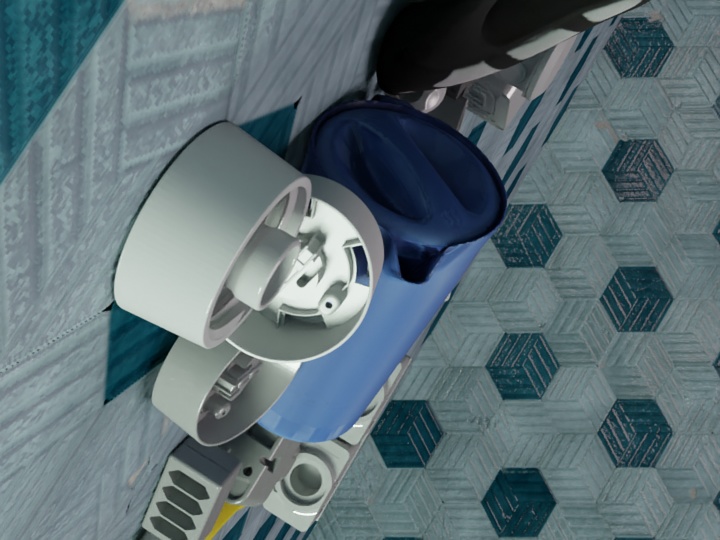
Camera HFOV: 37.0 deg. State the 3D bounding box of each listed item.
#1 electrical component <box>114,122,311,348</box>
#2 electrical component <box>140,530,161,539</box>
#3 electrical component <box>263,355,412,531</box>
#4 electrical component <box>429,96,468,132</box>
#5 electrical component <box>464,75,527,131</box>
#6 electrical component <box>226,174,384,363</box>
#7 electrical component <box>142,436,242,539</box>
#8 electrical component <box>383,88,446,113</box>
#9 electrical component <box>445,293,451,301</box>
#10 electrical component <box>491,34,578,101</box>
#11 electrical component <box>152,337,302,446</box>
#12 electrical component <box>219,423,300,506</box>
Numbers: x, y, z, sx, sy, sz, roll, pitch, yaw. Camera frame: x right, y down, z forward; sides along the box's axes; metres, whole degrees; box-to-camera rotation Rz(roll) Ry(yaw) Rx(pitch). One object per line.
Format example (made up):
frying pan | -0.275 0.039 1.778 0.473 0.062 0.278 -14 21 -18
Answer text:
electrical component | -0.065 -0.012 0.535 0.108 0.060 0.108 -58 172 -13
electrical component | -0.156 0.222 0.881 0.062 0.048 0.048 -61 175 -43
electrical component | -0.046 0.139 1.018 0.186 0.105 0.060 -60 171 7
electrical component | 0.062 -0.108 0.929 0.099 0.064 0.099 -57 172 -13
electrical component | 0.115 -0.178 0.952 0.057 0.078 0.113 -56 171 -4
electrical component | -0.037 -0.003 0.616 0.099 0.099 0.064 -64 176 31
electrical component | -0.125 0.169 0.858 0.083 0.047 0.075 -64 170 31
electrical component | 0.043 -0.137 0.796 0.043 0.043 0.062 -62 172 19
electrical component | 0.064 -0.027 1.105 0.048 0.100 0.099 -50 156 -68
electrical component | 0.138 -0.179 0.852 0.080 0.051 0.080 -57 171 -14
electrical component | -0.082 0.060 0.675 0.099 0.064 0.099 -57 171 -14
electrical component | -0.092 0.160 0.958 0.095 0.054 0.059 -59 158 -4
